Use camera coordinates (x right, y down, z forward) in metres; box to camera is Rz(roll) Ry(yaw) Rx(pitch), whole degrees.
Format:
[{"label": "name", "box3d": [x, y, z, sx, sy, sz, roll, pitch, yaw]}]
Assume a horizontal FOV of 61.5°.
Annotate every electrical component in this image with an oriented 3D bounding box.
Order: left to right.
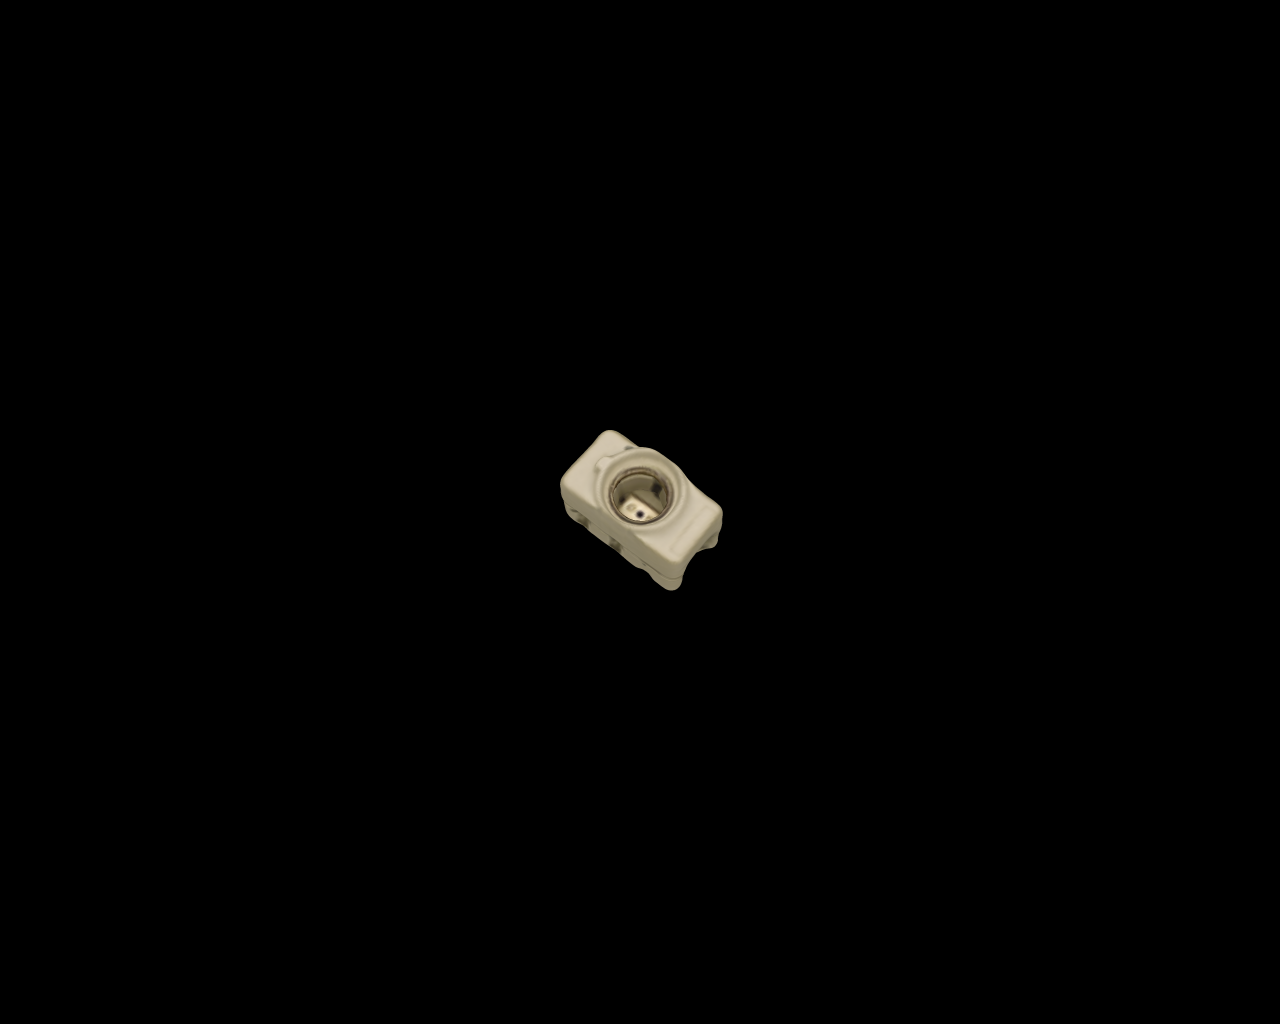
[{"label": "electrical component", "box3d": [0.001, -0.003, 0.650, 0.089, 0.050, 0.055, 37, -19, 15]}]
